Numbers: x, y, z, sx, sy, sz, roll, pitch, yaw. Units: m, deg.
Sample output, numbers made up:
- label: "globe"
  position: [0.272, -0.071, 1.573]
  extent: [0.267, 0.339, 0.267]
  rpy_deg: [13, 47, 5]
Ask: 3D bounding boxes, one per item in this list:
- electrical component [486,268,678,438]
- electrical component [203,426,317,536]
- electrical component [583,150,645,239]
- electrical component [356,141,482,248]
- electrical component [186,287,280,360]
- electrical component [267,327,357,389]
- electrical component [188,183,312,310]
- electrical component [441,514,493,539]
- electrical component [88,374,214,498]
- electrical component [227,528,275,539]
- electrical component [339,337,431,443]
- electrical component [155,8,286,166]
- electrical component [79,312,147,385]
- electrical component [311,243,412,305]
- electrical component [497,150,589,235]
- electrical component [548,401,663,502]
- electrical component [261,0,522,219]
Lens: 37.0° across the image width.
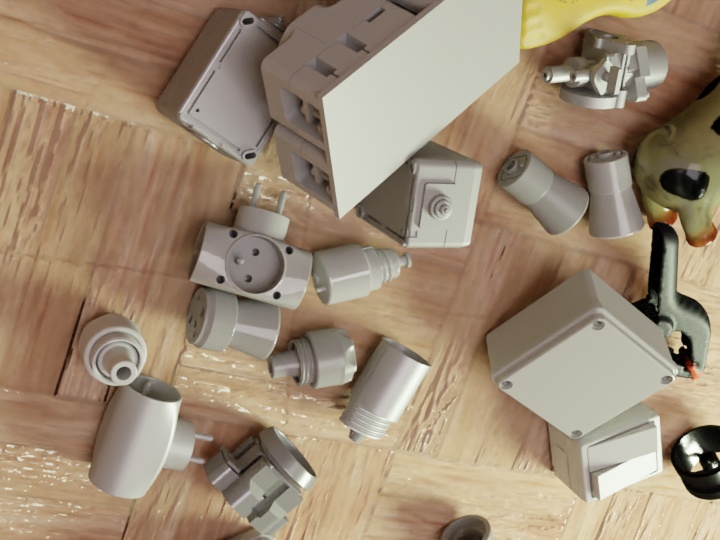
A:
- label: "electrical component"
  position: [0.175, 0.069, 0.858]
  extent: [0.109, 0.056, 0.109]
  rpy_deg: [35, 122, -29]
- label: "electrical component"
  position: [-0.070, 0.155, 0.807]
  extent: [0.057, 0.058, 0.078]
  rpy_deg: [-41, 119, -2]
- label: "electrical component"
  position: [0.199, -0.062, 0.852]
  extent: [0.044, 0.044, 0.065]
  rpy_deg: [-20, 110, -16]
- label: "electrical component"
  position: [0.047, -0.054, 0.757]
  extent: [0.061, 0.096, 0.061]
  rpy_deg: [-1, 109, -26]
- label: "electrical component"
  position: [-0.090, 0.037, 0.762]
  extent: [0.055, 0.045, 0.045]
  rpy_deg: [13, 103, -26]
- label: "electrical component"
  position: [-0.037, 0.067, 0.797]
  extent: [0.062, 0.043, 0.043]
  rpy_deg: [-8, 112, -19]
- label: "electrical component"
  position: [-0.072, -0.020, 0.747]
  extent: [0.077, 0.044, 0.079]
  rpy_deg: [17, 84, -15]
- label: "electrical component"
  position: [0.099, 0.244, 0.920]
  extent: [0.045, 0.045, 0.055]
  rpy_deg: [-31, 118, -10]
- label: "electrical component"
  position: [-0.144, 0.122, 0.771]
  extent: [0.079, 0.043, 0.077]
  rpy_deg: [17, 102, -28]
- label: "electrical component"
  position: [-0.088, 0.269, 0.841]
  extent: [0.078, 0.057, 0.113]
  rpy_deg: [-20, 115, -15]
- label: "electrical component"
  position: [0.016, 0.097, 0.830]
  extent: [0.043, 0.043, 0.081]
  rpy_deg: [27, 97, -29]
- label: "electrical component"
  position: [-0.080, -0.126, 0.701]
  extent: [0.062, 0.061, 0.096]
  rpy_deg: [33, 87, -31]
- label: "electrical component"
  position: [-0.165, 0.057, 0.727]
  extent: [0.043, 0.062, 0.043]
  rpy_deg: [-8, 112, -20]
- label: "electrical component"
  position: [0.000, 0.000, 0.789]
  extent: [0.078, 0.040, 0.040]
  rpy_deg: [-12, 113, -19]
- label: "electrical component"
  position: [0.138, -0.062, 0.826]
  extent: [0.065, 0.044, 0.044]
  rpy_deg: [35, 93, -25]
- label: "electrical component"
  position: [0.219, 0.150, 0.927]
  extent: [0.096, 0.061, 0.061]
  rpy_deg: [-18, 115, -16]
- label: "electrical component"
  position: [0.024, -0.136, 0.694]
  extent: [0.186, 0.060, 0.105]
  rpy_deg: [-42, 150, -24]
